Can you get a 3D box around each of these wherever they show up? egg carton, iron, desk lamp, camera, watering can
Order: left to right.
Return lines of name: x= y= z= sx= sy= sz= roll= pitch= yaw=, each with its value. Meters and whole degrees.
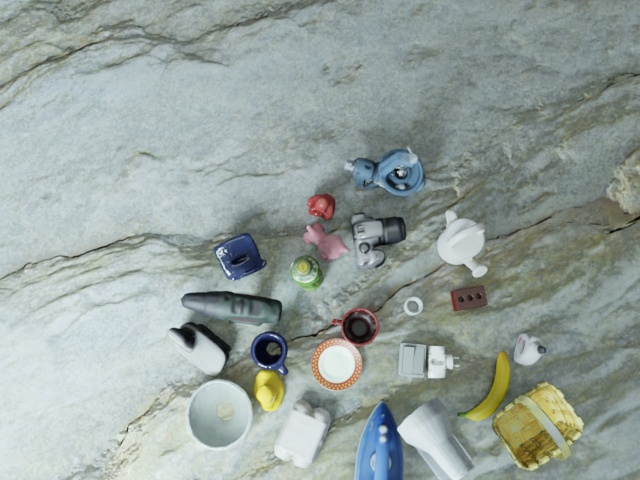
egg carton: x=-0.041 y=0.474 z=1.399 sx=0.107 sy=0.069 sz=0.150 roll=21 pitch=81 yaw=6
camera: x=0.152 y=-0.005 z=1.461 sx=0.137 sy=0.101 sz=0.143 roll=-9 pitch=79 yaw=1
iron: x=0.143 y=0.515 z=1.346 sx=0.118 sy=0.141 sz=0.258 roll=3 pitch=80 yaw=3
desk lamp: x=0.273 y=0.463 z=1.313 sx=0.118 sy=0.213 sz=0.203 roll=-38 pitch=80 yaw=-4
watering can: x=0.356 y=0.004 z=1.402 sx=0.101 sy=0.194 sz=0.172 roll=-44 pitch=81 yaw=-5

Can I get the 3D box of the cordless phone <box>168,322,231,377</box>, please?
cordless phone: x=-0.300 y=0.264 z=1.390 sx=0.147 sy=0.185 sz=0.094 roll=33 pitch=83 yaw=8

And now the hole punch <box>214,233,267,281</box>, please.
hole punch: x=-0.204 y=0.045 z=1.473 sx=0.108 sy=0.091 sz=0.101 roll=-25 pitch=79 yaw=-2

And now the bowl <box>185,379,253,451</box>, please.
bowl: x=-0.242 y=0.428 z=1.414 sx=0.167 sy=0.075 sz=0.167 roll=0 pitch=80 yaw=3

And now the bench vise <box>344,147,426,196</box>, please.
bench vise: x=0.167 y=-0.170 z=1.429 sx=0.207 sy=0.220 sz=0.121 roll=-9 pitch=79 yaw=1

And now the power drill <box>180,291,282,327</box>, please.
power drill: x=-0.201 y=0.167 z=1.391 sx=0.229 sy=0.208 sz=0.076 roll=5 pitch=80 yaw=4

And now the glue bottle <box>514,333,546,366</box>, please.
glue bottle: x=0.504 y=0.259 z=1.359 sx=0.037 sy=0.173 sz=0.078 roll=13 pitch=81 yaw=5

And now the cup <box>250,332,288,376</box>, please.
cup: x=-0.113 y=0.285 z=1.423 sx=0.092 sy=0.095 sz=0.117 roll=-38 pitch=80 yaw=-4

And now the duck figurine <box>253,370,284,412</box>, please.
duck figurine: x=-0.130 y=0.373 z=1.413 sx=0.077 sy=0.086 sz=0.104 roll=-10 pitch=79 yaw=1

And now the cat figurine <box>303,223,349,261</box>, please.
cat figurine: x=0.013 y=0.005 z=1.457 sx=0.127 sy=0.118 sz=0.067 roll=43 pitch=84 yaw=9

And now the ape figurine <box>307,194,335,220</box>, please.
ape figurine: x=0.006 y=-0.090 z=1.487 sx=0.076 sy=0.092 sz=0.078 roll=-36 pitch=80 yaw=-4
